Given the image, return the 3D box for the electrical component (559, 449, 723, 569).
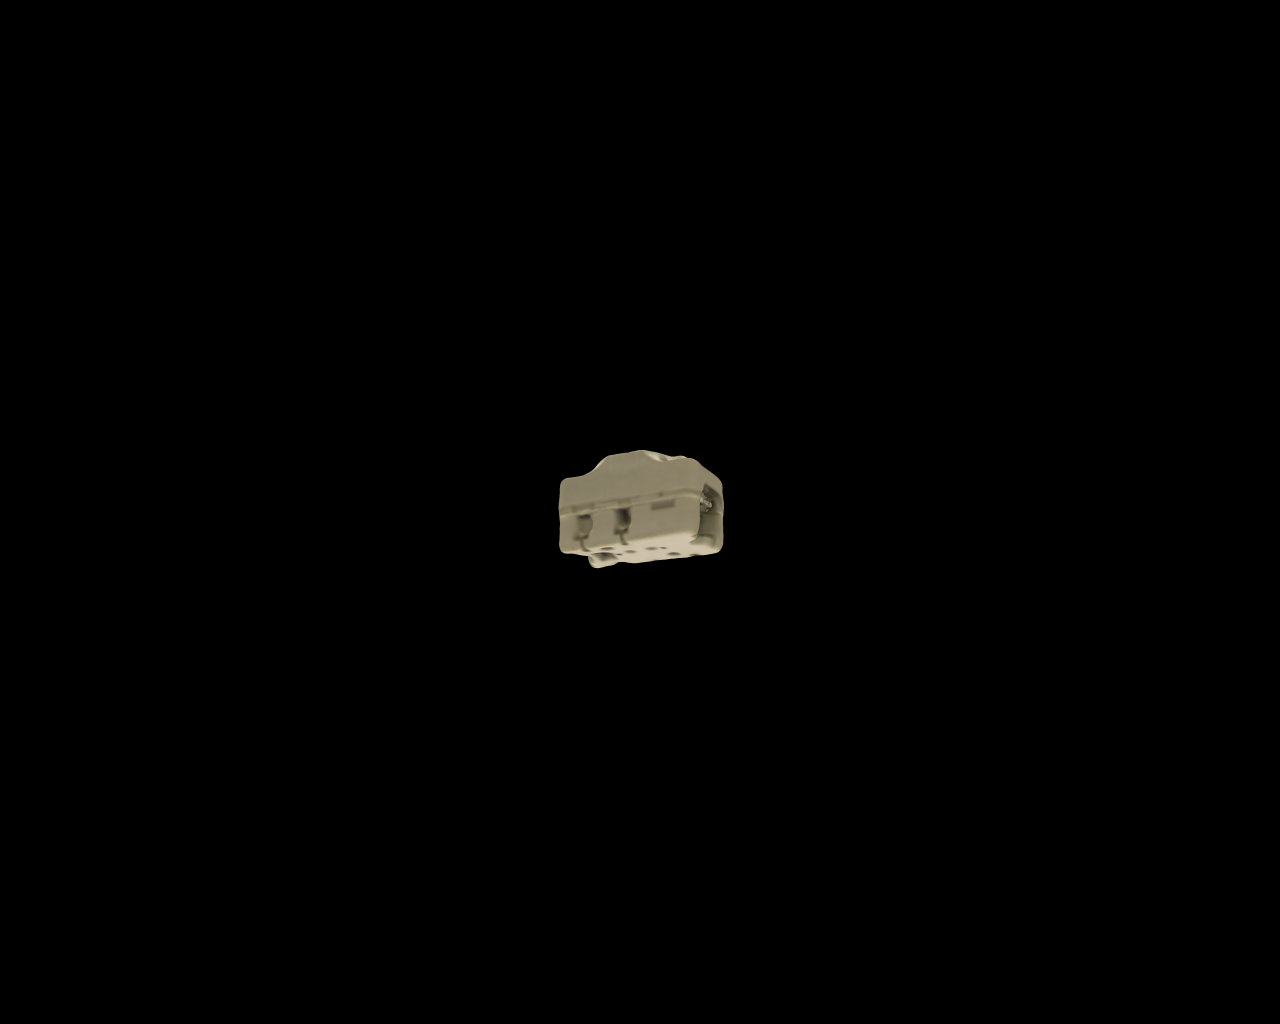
[{"bbox_3d":[0.001,-0.003,0.650,0.089,0.056,0.050,-8,-19,24],"label":"electrical component"}]
